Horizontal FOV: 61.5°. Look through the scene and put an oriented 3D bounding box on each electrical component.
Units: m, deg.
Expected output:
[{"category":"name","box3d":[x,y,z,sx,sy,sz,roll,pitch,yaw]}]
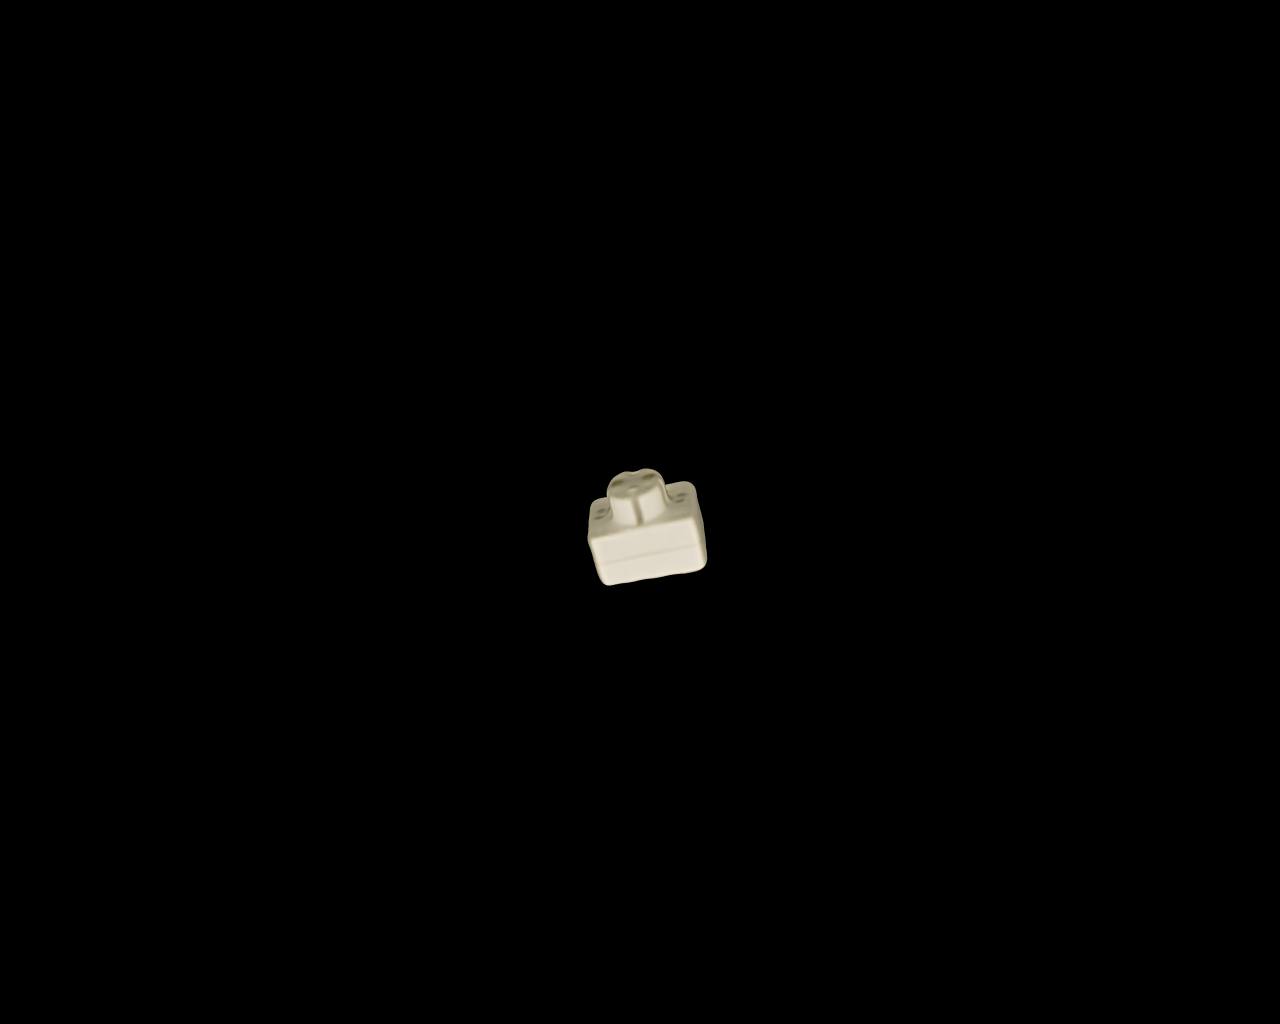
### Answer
[{"category":"electrical component","box3d":[0.001,-0.003,0.650,0.066,0.076,0.047,-11,30,7]}]
